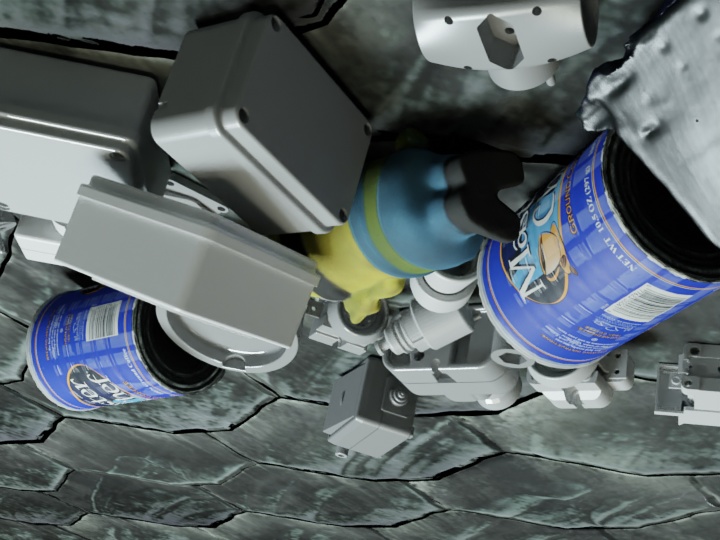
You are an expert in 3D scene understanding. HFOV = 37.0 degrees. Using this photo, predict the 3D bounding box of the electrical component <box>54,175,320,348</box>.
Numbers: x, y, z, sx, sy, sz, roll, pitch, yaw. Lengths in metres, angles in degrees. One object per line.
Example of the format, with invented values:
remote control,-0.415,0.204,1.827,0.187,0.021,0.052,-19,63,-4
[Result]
electrical component,-0.098,-0.003,0.622,0.109,0.056,0.109,18,175,34

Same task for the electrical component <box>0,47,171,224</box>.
electrical component,-0.179,-0.077,0.666,0.109,0.056,0.108,12,152,2

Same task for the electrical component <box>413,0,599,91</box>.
electrical component,0.074,-0.112,0.509,0.077,0.043,0.079,-1,150,23

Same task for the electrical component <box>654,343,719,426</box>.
electrical component,0.263,0.086,0.804,0.081,0.042,0.063,2,147,18

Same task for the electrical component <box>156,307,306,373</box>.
electrical component,-0.090,0.020,0.800,0.108,0.060,0.108,10,141,8

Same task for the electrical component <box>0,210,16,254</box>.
electrical component,-0.261,-0.046,0.739,0.044,0.079,0.077,-14,174,-43

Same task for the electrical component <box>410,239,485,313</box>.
electrical component,0.059,0.000,0.723,0.045,0.045,0.055,13,153,-2

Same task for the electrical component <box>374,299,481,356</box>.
electrical component,0.047,0.040,0.784,0.078,0.040,0.040,-28,140,13

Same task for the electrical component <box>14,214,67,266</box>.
electrical component,-0.197,-0.037,0.757,0.083,0.047,0.075,10,154,2

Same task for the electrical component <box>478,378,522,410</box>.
electrical component,0.106,0.085,0.872,0.040,0.040,0.046,-3,142,28

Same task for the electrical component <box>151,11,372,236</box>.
electrical component,-0.050,-0.077,0.590,0.057,0.078,0.113,-4,148,34

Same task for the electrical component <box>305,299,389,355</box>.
electrical component,-0.007,0.036,0.819,0.066,0.048,0.055,20,159,-14

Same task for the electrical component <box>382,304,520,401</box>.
electrical component,0.074,0.065,0.829,0.095,0.053,0.059,-5,148,29

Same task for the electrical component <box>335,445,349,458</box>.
electrical component,-0.011,0.145,1.006,0.035,0.061,0.035,10,152,5

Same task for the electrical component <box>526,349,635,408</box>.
electrical component,0.157,0.067,0.797,0.078,0.058,0.057,-5,151,30

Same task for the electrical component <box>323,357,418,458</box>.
electrical component,0.012,0.119,0.948,0.061,0.061,0.096,20,152,-13

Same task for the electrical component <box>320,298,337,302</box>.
electrical component,0.000,0.000,0.750,0.062,0.043,0.043,-3,149,23
